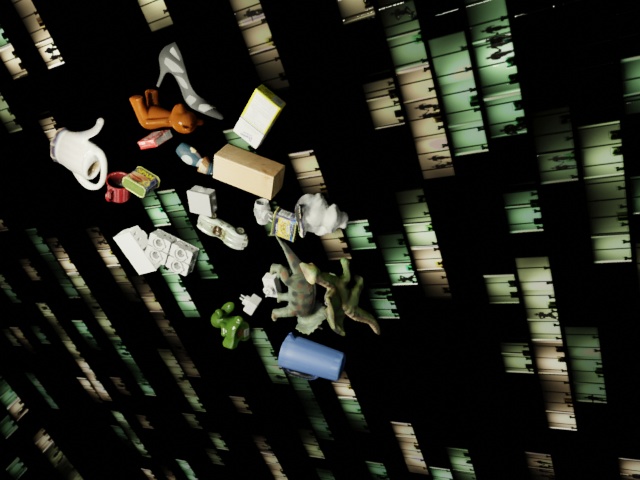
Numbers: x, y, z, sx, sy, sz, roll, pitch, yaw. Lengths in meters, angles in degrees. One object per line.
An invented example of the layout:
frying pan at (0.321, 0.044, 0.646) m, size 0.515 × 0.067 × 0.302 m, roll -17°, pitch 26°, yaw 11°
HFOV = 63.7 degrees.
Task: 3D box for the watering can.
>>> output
watering can at (-0.855, -0.334, 1.852) m, size 0.225 × 0.106 × 0.340 m, roll 29°, pitch 131°, yaw 7°

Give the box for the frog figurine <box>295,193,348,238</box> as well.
frog figurine at (0.005, -0.081, 1.619) m, size 0.160 × 0.123 × 0.136 m, roll -9°, pitch 102°, yaw -13°

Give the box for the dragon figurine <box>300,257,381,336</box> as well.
dragon figurine at (0.073, 0.217, 1.684) m, size 0.121 × 0.248 × 0.407 m, roll -28°, pitch 105°, yaw 32°
